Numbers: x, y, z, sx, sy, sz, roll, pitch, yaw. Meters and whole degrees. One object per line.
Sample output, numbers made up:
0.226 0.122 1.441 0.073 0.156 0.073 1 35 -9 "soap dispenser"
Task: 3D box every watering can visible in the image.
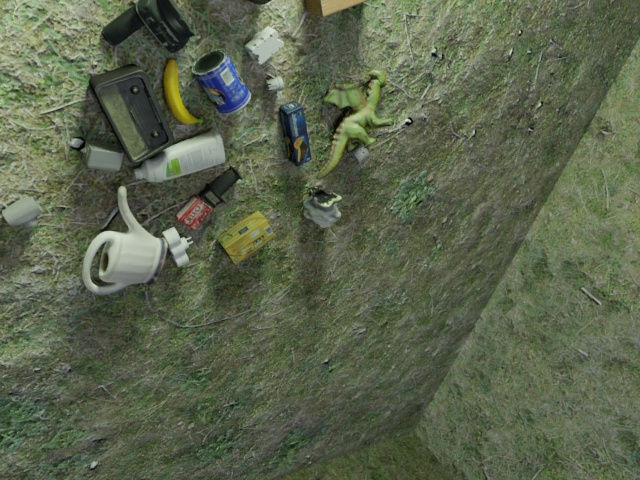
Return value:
-0.537 0.016 1.470 0.223 0.105 0.343 11 113 -45 "watering can"

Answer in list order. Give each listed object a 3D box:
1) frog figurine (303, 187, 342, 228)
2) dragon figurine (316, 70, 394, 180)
0.006 -0.093 1.840 0.137 0.126 0.155 5 133 -4 "frog figurine"
0.091 -0.408 1.708 0.412 0.123 0.239 -43 120 -8 "dragon figurine"
